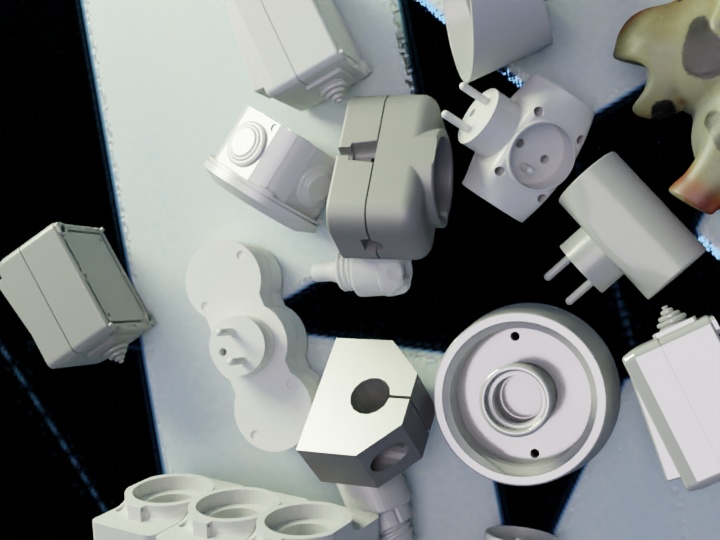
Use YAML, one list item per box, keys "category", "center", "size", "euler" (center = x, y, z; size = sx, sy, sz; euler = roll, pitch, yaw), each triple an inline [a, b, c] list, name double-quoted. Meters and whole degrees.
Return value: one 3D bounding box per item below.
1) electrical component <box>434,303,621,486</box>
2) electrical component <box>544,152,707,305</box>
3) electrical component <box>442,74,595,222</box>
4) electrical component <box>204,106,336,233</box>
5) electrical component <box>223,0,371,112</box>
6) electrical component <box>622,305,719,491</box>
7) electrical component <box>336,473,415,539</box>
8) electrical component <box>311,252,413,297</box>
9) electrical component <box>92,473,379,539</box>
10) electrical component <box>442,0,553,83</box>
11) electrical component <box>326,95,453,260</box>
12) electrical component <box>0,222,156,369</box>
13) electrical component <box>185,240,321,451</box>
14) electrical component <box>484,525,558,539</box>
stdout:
- category: "electrical component"
  center: [0.095, 0.073, 0.625]
  size: [0.108, 0.060, 0.108]
  euler: [0, 89, 17]
- category: "electrical component"
  center: [0.143, -0.014, 0.621]
  size: [0.079, 0.043, 0.077]
  euler: [-43, 77, 12]
- category: "electrical component"
  center: [0.085, -0.080, 0.629]
  size: [0.079, 0.044, 0.077]
  euler: [30, 99, -20]
- category: "electrical component"
  center: [-0.051, -0.061, 0.664]
  size: [0.080, 0.080, 0.051]
  euler: [32, 93, 15]
- category: "electrical component"
  center: [-0.041, -0.142, 0.671]
  size: [0.061, 0.062, 0.096]
  euler: [-27, 81, 15]
- category: "electrical component"
  center: [0.182, 0.067, 0.597]
  size: [0.061, 0.062, 0.096]
  euler: [-27, 81, 15]
- category: "electrical component"
  center: [0.014, 0.146, 0.659]
  size: [0.040, 0.040, 0.078]
  euler: [-25, 82, 15]
- category: "electrical component"
  center: [0.000, 0.000, 0.670]
  size: [0.061, 0.035, 0.035]
  euler: [-4, 88, 19]
- category: "electrical component"
  center: [-0.073, 0.167, 0.637]
  size: [0.150, 0.089, 0.061]
  euler: [4, 101, 31]
- category: "electrical component"
  center: [0.073, -0.164, 0.620]
  size: [0.064, 0.099, 0.099]
  euler: [-17, 84, 10]
- category: "electrical component"
  center: [0.021, -0.055, 0.639]
  size: [0.059, 0.053, 0.095]
  euler: [2, 62, 17]
- category: "electrical component"
  center: [-0.187, 0.025, 0.712]
  size: [0.061, 0.062, 0.096]
  euler: [-33, 80, 14]
- category: "electrical component"
  center: [-0.069, 0.046, 0.669]
  size: [0.052, 0.074, 0.138]
  euler: [-24, 82, 15]
- category: "electrical component"
  center: [0.074, 0.192, 0.637]
  size: [0.079, 0.044, 0.077]
  euler: [5, 90, 17]
